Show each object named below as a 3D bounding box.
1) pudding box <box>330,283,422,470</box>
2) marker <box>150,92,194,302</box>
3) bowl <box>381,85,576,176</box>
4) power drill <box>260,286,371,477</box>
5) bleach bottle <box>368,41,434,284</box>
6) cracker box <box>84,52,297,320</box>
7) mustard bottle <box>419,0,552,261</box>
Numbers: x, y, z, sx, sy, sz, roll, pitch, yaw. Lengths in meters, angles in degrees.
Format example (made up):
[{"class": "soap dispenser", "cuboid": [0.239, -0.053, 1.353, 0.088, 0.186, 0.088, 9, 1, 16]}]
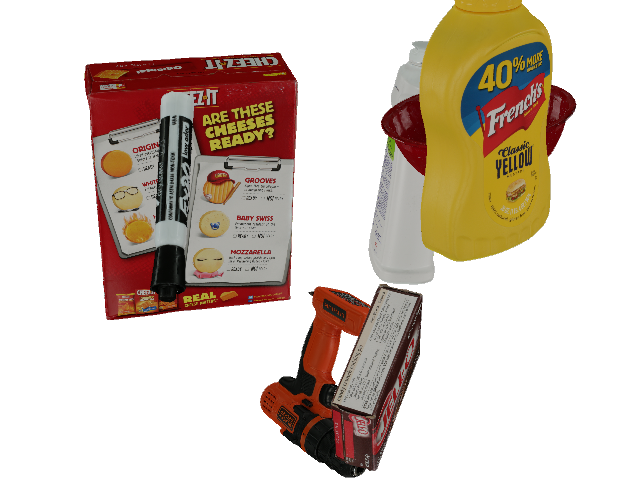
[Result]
[{"class": "pudding box", "cuboid": [0.044, 0.103, 0.806, 0.039, 0.113, 0.090, 14, -34, 13]}, {"class": "marker", "cuboid": [-0.081, -0.024, 0.584, 0.020, 0.121, 0.020, 0, -23, 0]}, {"class": "bowl", "cuboid": [0.135, -0.085, 0.901, 0.162, 0.055, 0.162, -8, 25, 4]}, {"class": "power drill", "cuboid": [0.015, 0.161, 1.248, 0.057, 0.188, 0.185, 15, 10, -43]}, {"class": "bleach bottle", "cuboid": [0.099, -0.085, 1.145, 0.068, 0.251, 0.102, 1, 26, -8]}, {"class": "cracker box", "cuboid": [-0.107, -0.044, 0.896, 0.164, 0.214, 0.072, -6, 33, -13]}, {"class": "mustard bottle", "cuboid": [0.105, -0.088, 0.674, 0.096, 0.192, 0.058, -22, 32, -30]}]
